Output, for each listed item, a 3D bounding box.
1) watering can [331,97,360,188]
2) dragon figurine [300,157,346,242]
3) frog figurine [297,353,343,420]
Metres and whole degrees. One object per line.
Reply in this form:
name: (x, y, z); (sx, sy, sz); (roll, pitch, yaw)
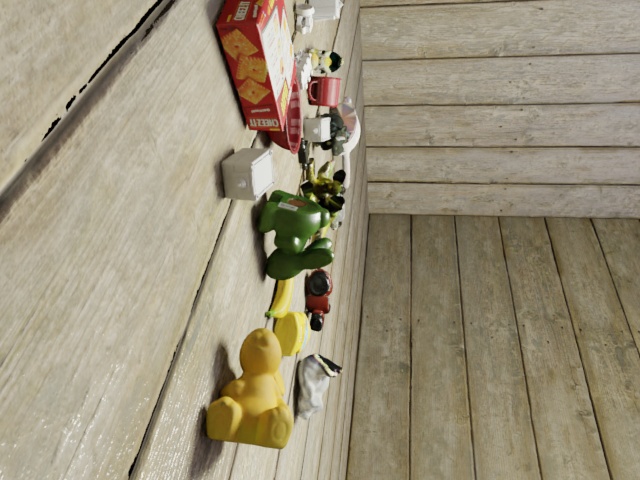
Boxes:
watering can: (0.097, -0.377, 1.941); (0.224, 0.104, 0.349); (17, 74, -80)
dragon figurine: (0.004, -0.073, 1.452); (0.238, 0.122, 0.419); (91, 6, -62)
frog figurine: (-0.025, 0.394, 1.394); (0.159, 0.122, 0.138); (-53, -179, 3)
